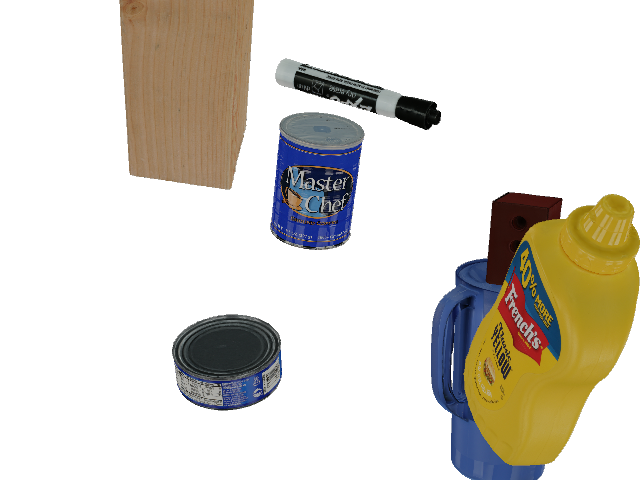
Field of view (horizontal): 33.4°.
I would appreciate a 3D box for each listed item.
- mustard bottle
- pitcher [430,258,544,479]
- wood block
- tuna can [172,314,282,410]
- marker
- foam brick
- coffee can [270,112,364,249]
[{"bbox_3d":[0.138,0.045,0.624,0.058,0.096,0.192,1,-42,-13],"label":"mustard bottle"},{"bbox_3d":[0.200,0.149,1.196,0.149,0.243,0.145,6,16,11],"label":"pitcher"},{"bbox_3d":[-0.105,-0.147,0.858,0.091,0.090,0.206,9,-40,0],"label":"wood block"},{"bbox_3d":[-0.073,0.096,0.846,0.086,0.034,0.086,-2,30,1],"label":"tuna can"},{"bbox_3d":[0.025,-0.098,0.716,0.121,0.020,0.020,20,9,24],"label":"marker"},{"bbox_3d":[0.182,0.000,0.952,0.053,0.078,0.051,8,16,24],"label":"foam brick"},{"bbox_3d":[-0.005,-0.074,1.313,0.102,0.140,0.103,5,28,-3],"label":"coffee can"}]
